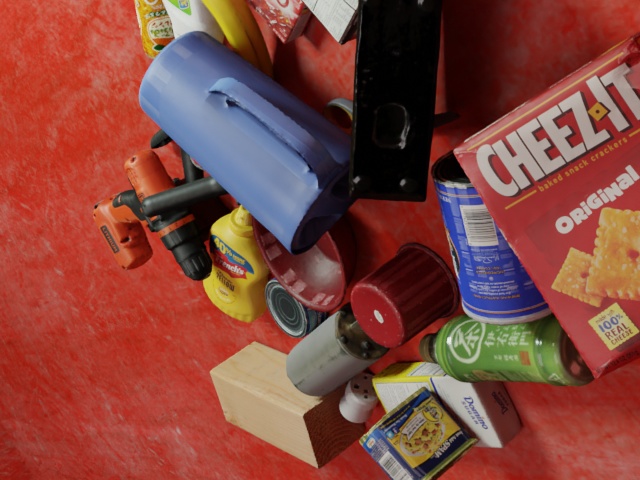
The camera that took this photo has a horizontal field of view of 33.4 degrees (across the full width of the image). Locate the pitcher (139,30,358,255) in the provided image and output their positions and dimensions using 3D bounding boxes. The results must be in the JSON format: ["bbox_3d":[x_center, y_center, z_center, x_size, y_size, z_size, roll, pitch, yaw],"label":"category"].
[{"bbox_3d":[-0.069,-0.111,1.097,0.243,0.144,0.149,40,124,14],"label":"pitcher"}]

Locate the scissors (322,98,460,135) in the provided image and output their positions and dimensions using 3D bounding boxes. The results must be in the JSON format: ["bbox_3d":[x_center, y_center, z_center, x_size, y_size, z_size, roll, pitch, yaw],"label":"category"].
[{"bbox_3d":[0.061,-0.124,1.079,0.096,0.016,0.202,56,148,1],"label":"scissors"}]

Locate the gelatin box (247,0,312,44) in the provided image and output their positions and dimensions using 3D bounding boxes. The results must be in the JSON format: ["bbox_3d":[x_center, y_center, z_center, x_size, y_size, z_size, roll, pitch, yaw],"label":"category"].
[{"bbox_3d":[-0.044,-0.258,1.092,0.089,0.030,0.073,51,148,10],"label":"gelatin box"}]

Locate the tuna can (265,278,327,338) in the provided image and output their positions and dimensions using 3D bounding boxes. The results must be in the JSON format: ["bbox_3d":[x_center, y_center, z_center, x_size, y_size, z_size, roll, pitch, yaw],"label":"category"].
[{"bbox_3d":[-0.032,0.082,1.366,0.086,0.033,0.086,34,139,36],"label":"tuna can"}]

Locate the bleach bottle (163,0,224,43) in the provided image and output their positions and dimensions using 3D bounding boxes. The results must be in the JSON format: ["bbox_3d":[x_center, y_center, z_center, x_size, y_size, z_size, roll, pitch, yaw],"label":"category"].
[{"bbox_3d":[-0.152,-0.307,1.170,0.103,0.068,0.251,34,144,39],"label":"bleach bottle"}]

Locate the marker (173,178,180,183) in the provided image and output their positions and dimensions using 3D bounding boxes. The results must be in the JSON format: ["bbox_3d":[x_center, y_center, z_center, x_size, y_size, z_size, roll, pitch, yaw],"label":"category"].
[{"bbox_3d":[-0.187,-0.033,1.497,0.020,0.020,0.121,21,133,44],"label":"marker"}]

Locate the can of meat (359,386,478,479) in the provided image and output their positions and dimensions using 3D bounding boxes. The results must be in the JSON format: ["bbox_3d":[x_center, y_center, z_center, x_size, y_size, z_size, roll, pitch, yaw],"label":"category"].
[{"bbox_3d":[0.106,0.219,1.154,0.084,0.101,0.058,48,145,16],"label":"can of meat"}]

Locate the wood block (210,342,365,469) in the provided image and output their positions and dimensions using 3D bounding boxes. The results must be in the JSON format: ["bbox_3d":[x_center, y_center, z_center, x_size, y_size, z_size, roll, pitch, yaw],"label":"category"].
[{"bbox_3d":[-0.046,0.221,1.460,0.206,0.090,0.091,15,129,48],"label":"wood block"}]

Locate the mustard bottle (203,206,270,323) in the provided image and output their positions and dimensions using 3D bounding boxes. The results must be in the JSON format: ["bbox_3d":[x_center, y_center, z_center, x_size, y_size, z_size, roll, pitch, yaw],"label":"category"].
[{"bbox_3d":[-0.104,0.021,1.393,0.096,0.058,0.192,39,144,21],"label":"mustard bottle"}]

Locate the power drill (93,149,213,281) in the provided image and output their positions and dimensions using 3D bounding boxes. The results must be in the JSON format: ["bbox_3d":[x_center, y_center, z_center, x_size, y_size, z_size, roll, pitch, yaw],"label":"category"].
[{"bbox_3d":[-0.225,-0.016,1.429,0.188,0.057,0.184,-24,93,55],"label":"power drill"}]

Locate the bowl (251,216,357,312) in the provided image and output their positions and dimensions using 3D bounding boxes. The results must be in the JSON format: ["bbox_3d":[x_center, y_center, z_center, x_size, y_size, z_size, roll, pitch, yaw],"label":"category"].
[{"bbox_3d":[-0.008,0.002,1.246,0.162,0.055,0.162,35,142,32],"label":"bowl"}]

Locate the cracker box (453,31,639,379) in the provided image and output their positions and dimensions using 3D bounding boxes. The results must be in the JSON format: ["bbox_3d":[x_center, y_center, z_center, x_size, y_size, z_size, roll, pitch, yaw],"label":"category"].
[{"bbox_3d":[0.229,-0.025,0.816,0.164,0.072,0.214,-32,91,27],"label":"cracker box"}]

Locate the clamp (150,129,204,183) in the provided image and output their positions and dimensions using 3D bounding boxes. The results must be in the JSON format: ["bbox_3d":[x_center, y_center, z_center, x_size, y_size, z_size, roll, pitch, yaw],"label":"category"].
[{"bbox_3d":[-0.178,-0.144,1.367,0.120,0.039,0.172,40,136,30],"label":"clamp"}]

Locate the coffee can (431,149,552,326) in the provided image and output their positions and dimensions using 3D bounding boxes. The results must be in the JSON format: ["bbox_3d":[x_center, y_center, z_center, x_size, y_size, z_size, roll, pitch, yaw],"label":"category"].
[{"bbox_3d":[0.164,-0.009,0.955,0.103,0.102,0.140,13,127,49],"label":"coffee can"}]

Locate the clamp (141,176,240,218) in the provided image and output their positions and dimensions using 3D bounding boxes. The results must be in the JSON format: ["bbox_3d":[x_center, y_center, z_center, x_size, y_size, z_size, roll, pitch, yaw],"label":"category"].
[{"bbox_3d":[-0.086,-0.072,1.254,0.210,0.164,0.036,-20,84,35],"label":"clamp"}]

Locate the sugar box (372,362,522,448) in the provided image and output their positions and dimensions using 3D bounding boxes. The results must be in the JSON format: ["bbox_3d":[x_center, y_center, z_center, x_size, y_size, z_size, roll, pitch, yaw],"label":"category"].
[{"bbox_3d":[0.141,0.185,1.213,0.177,0.048,0.093,-13,107,53],"label":"sugar box"}]

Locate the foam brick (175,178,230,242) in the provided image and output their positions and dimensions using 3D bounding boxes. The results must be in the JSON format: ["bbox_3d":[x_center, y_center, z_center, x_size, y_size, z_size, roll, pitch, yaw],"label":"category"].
[{"bbox_3d":[-0.168,-0.041,1.432,0.078,0.052,0.051,52,149,11],"label":"foam brick"}]

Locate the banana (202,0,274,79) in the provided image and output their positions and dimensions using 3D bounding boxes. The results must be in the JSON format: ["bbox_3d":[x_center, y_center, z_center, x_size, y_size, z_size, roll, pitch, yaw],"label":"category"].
[{"bbox_3d":[-0.087,-0.216,1.157,0.070,0.037,0.197,29,154,47],"label":"banana"}]

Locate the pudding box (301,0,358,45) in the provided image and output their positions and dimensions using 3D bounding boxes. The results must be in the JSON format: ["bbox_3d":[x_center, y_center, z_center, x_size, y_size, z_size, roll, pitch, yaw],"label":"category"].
[{"bbox_3d":[0.011,-0.256,1.011,0.113,0.039,0.090,52,149,12],"label":"pudding box"}]

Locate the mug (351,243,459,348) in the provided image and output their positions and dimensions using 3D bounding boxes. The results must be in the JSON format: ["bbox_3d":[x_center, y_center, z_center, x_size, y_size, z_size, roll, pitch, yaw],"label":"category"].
[{"bbox_3d":[0.085,0.070,1.153,0.093,0.081,0.117,46,146,19],"label":"mug"}]

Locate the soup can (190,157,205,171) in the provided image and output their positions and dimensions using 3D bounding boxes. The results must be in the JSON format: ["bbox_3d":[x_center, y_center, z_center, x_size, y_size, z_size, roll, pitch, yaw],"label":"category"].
[{"bbox_3d":[-0.121,-0.140,1.268,0.069,0.068,0.102,38,143,29],"label":"soup can"}]
